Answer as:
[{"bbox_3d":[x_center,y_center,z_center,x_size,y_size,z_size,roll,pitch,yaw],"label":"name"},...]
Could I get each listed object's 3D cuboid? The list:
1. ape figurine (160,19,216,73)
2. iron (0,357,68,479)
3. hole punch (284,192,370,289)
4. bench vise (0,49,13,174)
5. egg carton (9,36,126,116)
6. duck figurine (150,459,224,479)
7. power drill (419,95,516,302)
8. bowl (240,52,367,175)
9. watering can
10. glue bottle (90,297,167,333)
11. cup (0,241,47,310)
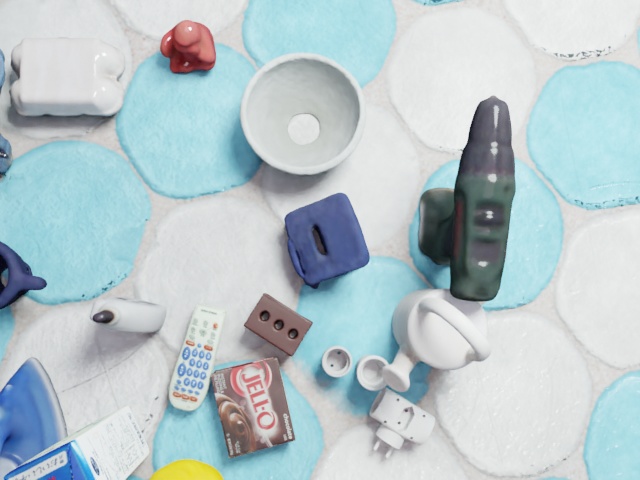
[{"bbox_3d":[-0.178,-0.269,0.779,0.078,0.092,0.076,34,84,1],"label":"ape figurine"},{"bbox_3d":[-0.385,0.279,0.689,0.118,0.141,0.258,0,84,-2],"label":"iron"},{"bbox_3d":[0.007,0.003,0.761,0.101,0.091,0.109,-20,85,-4],"label":"hole punch"},{"bbox_3d":[-0.443,-0.174,0.692,0.121,0.219,0.207,-18,85,-4],"label":"bench vise"},{"bbox_3d":[-0.341,-0.219,0.777,0.150,0.069,0.107,-2,84,-3],"label":"egg carton"},{"bbox_3d":[-0.174,0.326,0.723,0.104,0.086,0.077,1,84,-3],"label":"duck figurine"},{"bbox_3d":[0.182,-0.038,0.715,0.075,0.208,0.230,2,84,-2],"label":"power drill"},{"bbox_3d":[-0.023,-0.164,0.785,0.167,0.074,0.167,0,84,-3],"label":"bowl"},{"bbox_3d":[0.150,0.116,0.706,0.101,0.194,0.173,26,84,0],"label":"watering can"},{"bbox_3d":[-0.243,0.091,0.699,0.078,0.173,0.037,13,84,-1],"label":"glue bottle"},{"bbox_3d":[-0.398,0.049,0.735,0.118,0.095,0.092,7,84,-2],"label":"cup"}]
